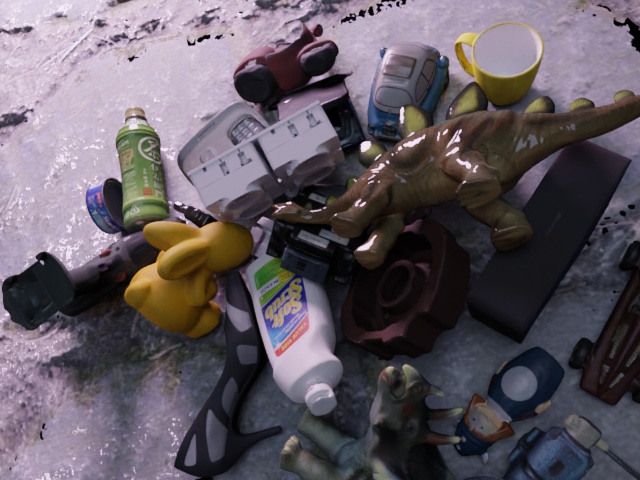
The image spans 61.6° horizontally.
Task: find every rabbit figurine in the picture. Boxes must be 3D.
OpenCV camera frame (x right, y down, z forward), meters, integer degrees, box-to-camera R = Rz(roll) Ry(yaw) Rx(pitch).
[{"bbox_3d":[-0.175,0.031,0.733,0.173,0.162,0.122,-37,55,6],"label":"rabbit figurine"}]

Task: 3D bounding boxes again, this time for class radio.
[{"bbox_3d":[0.263,0.006,0.630,0.073,0.131,0.229,33,83,24],"label":"radio"}]

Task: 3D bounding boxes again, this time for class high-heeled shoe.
[{"bbox_3d":[-0.138,0.174,0.702,0.145,0.086,0.248,-13,82,-2],"label":"high-heeled shoe"}]

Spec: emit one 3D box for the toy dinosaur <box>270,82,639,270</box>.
[{"bbox_3d":[0.163,-0.089,0.590,0.472,0.104,0.199,-11,46,17],"label":"toy dinosaur"}]

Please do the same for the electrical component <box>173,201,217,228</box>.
[{"bbox_3d":[-0.173,-0.028,0.806,0.094,0.063,0.021,27,80,21],"label":"electrical component"}]

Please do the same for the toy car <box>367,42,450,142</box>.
[{"bbox_3d":[0.119,-0.226,0.773,0.109,0.102,0.161,18,75,22],"label":"toy car"}]

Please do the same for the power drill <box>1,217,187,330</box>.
[{"bbox_3d":[-0.315,0.040,0.750,0.232,0.207,0.086,-32,95,15],"label":"power drill"}]

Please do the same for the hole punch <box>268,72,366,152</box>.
[{"bbox_3d":[0.001,-0.182,0.809,0.142,0.092,0.116,-23,36,10],"label":"hole punch"}]

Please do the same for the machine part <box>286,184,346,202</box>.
[{"bbox_3d":[0.013,-0.057,0.778,0.139,0.039,0.084,3,66,19],"label":"machine part"}]

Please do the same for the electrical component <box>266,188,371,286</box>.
[{"bbox_3d":[-0.001,-0.002,0.689,0.115,0.058,0.134,21,34,7],"label":"electrical component"}]

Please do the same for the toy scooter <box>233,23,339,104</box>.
[{"bbox_3d":[-0.051,-0.291,0.858,0.184,0.075,0.135,-11,45,25],"label":"toy scooter"}]

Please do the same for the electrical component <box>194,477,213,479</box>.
[{"bbox_3d":[-0.137,0.363,0.663,0.119,0.047,0.075,40,86,24],"label":"electrical component"}]

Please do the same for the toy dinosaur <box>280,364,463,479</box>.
[{"bbox_3d":[0.029,0.324,0.597,0.192,0.131,0.404,18,86,12],"label":"toy dinosaur"}]

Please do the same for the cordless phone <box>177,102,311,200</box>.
[{"bbox_3d":[-0.108,-0.100,0.800,0.146,0.088,0.184,-43,67,-1],"label":"cordless phone"}]

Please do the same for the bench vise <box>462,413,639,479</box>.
[{"bbox_3d":[0.191,0.267,0.510,0.223,0.240,0.129,-42,69,16],"label":"bench vise"}]

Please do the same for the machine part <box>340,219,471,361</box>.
[{"bbox_3d":[0.102,0.060,0.651,0.179,0.056,0.179,-42,30,31],"label":"machine part"}]

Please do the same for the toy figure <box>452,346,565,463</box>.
[{"bbox_3d":[0.212,0.189,0.623,0.154,0.057,0.064,-44,26,-1],"label":"toy figure"}]

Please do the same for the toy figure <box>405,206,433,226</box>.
[{"bbox_3d":[0.148,-0.096,0.729,0.089,0.082,0.180,38,89,32],"label":"toy figure"}]

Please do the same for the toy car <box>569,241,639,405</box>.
[{"bbox_3d":[0.365,0.091,0.615,0.089,0.053,0.202,31,80,20],"label":"toy car"}]
